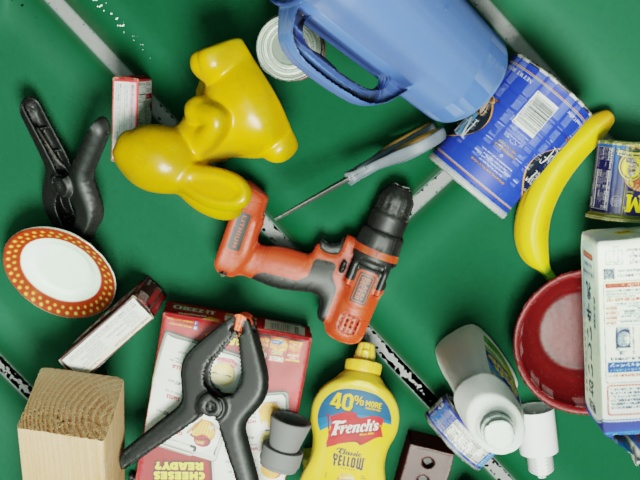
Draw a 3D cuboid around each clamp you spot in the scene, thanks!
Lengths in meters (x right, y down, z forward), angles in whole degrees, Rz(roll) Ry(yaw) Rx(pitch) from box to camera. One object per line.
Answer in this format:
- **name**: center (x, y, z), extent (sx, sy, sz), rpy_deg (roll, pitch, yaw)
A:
- **clamp**: center (-0.119, 0.174, 1.113), extent (0.164, 0.036, 0.210), rpy_deg (12, 93, 11)
- **clamp**: center (-0.259, -0.067, 1.136), extent (0.120, 0.039, 0.171), rpy_deg (12, 121, 39)

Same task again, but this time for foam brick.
- **foam brick**: center (0.114, 0.261, 1.194), extent (0.053, 0.051, 0.078), rpy_deg (13, 100, 0)

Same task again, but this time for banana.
- **banana**: center (0.253, -0.053, 1.148), extent (0.069, 0.037, 0.198), rpy_deg (13, 102, -21)

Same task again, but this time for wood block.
- **wood block**: center (-0.261, 0.245, 1.143), extent (0.091, 0.090, 0.206), rpy_deg (7, 128, 0)

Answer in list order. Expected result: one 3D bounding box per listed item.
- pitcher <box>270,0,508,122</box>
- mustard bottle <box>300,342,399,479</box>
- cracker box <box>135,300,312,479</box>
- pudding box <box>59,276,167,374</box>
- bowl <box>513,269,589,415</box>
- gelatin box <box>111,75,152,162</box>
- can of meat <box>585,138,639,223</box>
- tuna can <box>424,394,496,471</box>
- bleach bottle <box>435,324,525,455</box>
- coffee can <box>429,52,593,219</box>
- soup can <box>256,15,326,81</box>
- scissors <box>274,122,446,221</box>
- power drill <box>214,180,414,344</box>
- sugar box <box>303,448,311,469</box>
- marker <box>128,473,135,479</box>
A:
- **pitcher**: center (0.068, -0.210, 1.037), extent (0.149, 0.145, 0.242), rpy_deg (-40, 127, 22)
- **mustard bottle**: center (0.035, 0.205, 1.152), extent (0.096, 0.058, 0.191), rpy_deg (10, 77, 2)
- **cracker box**: center (-0.108, 0.186, 1.178), extent (0.164, 0.072, 0.214), rpy_deg (10, 100, -4)
- **pudding box**: center (-0.223, 0.095, 1.160), extent (0.113, 0.090, 0.039), rpy_deg (-43, 97, 8)
- **bowl**: center (0.287, 0.106, 1.160), extent (0.162, 0.055, 0.162), rpy_deg (0, 99, 2)
- **gelatin box**: center (-0.200, -0.130, 1.131), extent (0.030, 0.073, 0.089), rpy_deg (3, 100, 2)
- **can of meat**: center (0.335, -0.061, 1.121), extent (0.102, 0.057, 0.084), rpy_deg (3, 97, -21)
- **tuna can**: center (0.156, 0.209, 1.167), extent (0.086, 0.086, 0.034), rpy_deg (44, 96, -5)
- **bleach bottle**: center (0.169, 0.161, 1.074), extent (0.068, 0.251, 0.102), rpy_deg (-34, 97, 7)
- **coffee can**: center (0.196, -0.108, 1.105), extent (0.103, 0.103, 0.140), rpy_deg (39, 98, -4)
- **soup can**: center (-0.029, -0.198, 1.099), extent (0.068, 0.102, 0.068), rpy_deg (0, 99, 2)
- **scissors**: center (0.050, -0.072, 1.097), extent (0.201, 0.096, 0.016), rpy_deg (-33, 103, -22)
- **power drill**: center (-0.008, 0.001, 1.154), extent (0.187, 0.057, 0.184), rpy_deg (21, 96, 0)
- **sugar box**: center (0.034, 0.322, 1.210), extent (0.093, 0.048, 0.176), rpy_deg (-5, 101, 1)
- **marker**: center (-0.165, 0.298, 1.227), extent (0.121, 0.020, 0.020), rpy_deg (26, 99, -2)
